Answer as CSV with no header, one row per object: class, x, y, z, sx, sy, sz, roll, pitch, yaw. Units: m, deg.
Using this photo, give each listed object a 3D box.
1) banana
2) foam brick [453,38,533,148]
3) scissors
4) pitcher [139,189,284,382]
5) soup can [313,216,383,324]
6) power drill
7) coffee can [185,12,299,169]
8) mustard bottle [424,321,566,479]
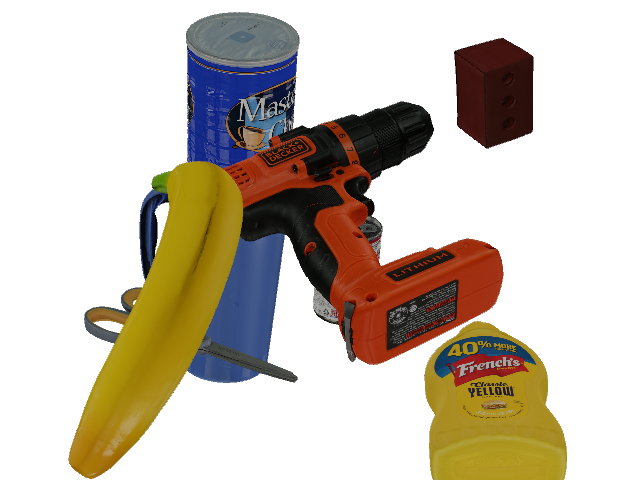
banana,-0.070,0.021,0.509,0.037,0.197,0.070,32,-51,-20
foam brick,0.156,-0.133,0.958,0.053,0.078,0.051,-20,36,-16
scissors,-0.111,0.082,0.966,0.202,0.016,0.096,10,28,5
pitcher,-0.119,0.040,1.261,0.149,0.243,0.144,21,26,33
soup can,0.028,0.029,1.118,0.068,0.102,0.068,2,28,-1
power drill,0.034,-0.015,0.699,0.184,0.057,0.188,-25,44,-19
coffee can,-0.074,-0.129,1.002,0.103,0.140,0.103,3,36,-2
mustard bottle,0.130,0.119,0.830,0.096,0.058,0.191,-3,26,5
